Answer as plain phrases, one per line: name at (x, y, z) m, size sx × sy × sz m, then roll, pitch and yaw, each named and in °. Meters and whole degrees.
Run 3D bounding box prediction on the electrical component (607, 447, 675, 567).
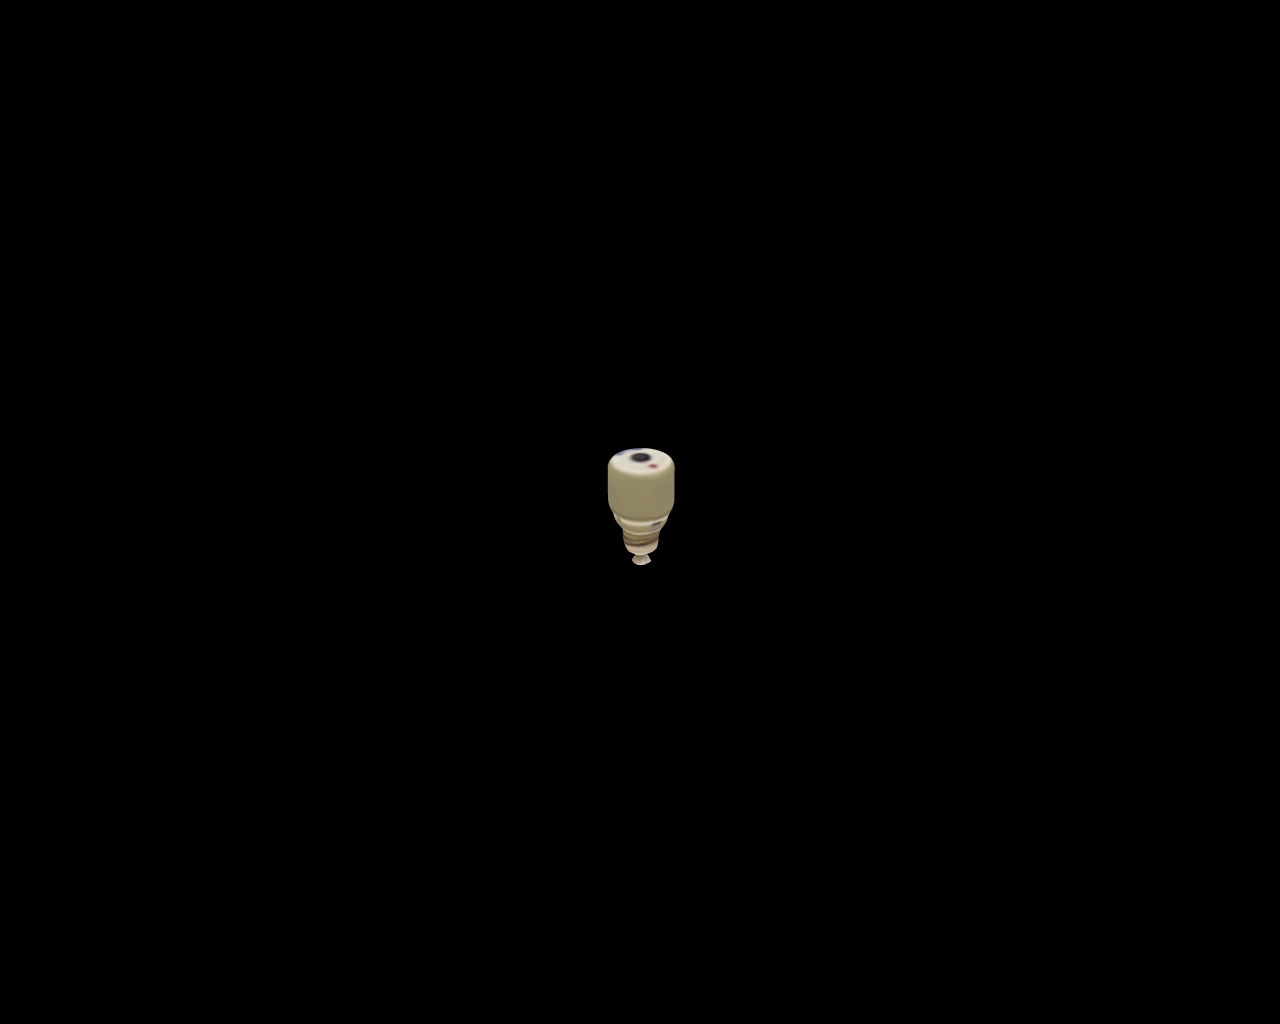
electrical component at (0.001, -0.003, 0.650) m, size 0.040 × 0.078 × 0.040 m, roll 0°, pitch 29°, yaw 0°
